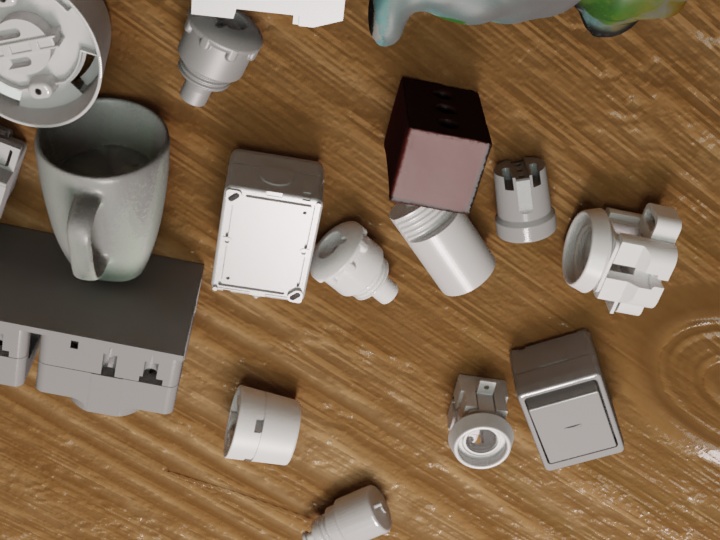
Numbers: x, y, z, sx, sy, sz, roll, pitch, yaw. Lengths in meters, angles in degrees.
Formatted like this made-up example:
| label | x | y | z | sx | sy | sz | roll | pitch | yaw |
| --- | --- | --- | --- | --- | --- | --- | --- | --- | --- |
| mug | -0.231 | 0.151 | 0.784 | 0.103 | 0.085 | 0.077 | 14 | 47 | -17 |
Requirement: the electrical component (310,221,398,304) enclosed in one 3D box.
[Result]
| label | x | y | z | sx | sy | sz | roll | pitch | yaw |
| --- | --- | --- | --- | --- | --- | --- | --- | --- | --- |
| electrical component | 0.000 | 0.000 | 0.738 | 0.048 | 0.048 | 0.062 | -37 | 123 | 22 |

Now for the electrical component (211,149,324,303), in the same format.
| label | x | y | z | sx | sy | sz | roll | pitch | yaw |
| --- | --- | --- | --- | --- | --- | --- | --- | --- | --- |
| electrical component | -0.062 | -0.026 | 0.711 | 0.062 | 0.061 | 0.096 | 9 | 124 | -7 |

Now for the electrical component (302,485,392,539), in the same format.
| label | x | y | z | sx | sy | sz | roll | pitch | yaw |
| --- | --- | --- | --- | --- | --- | --- | --- | --- | --- |
| electrical component | -0.011 | 0.204 | 0.873 | 0.078 | 0.040 | 0.040 | -26 | 119 | 16 |

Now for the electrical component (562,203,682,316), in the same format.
| label | x | y | z | sx | sy | sz | roll | pitch | yaw |
| --- | --- | --- | --- | --- | --- | --- | --- | --- | --- |
| electrical component | 0.172 | -0.010 | 0.722 | 0.057 | 0.058 | 0.078 | 10 | 123 | -10 |

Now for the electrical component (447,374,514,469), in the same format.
| label | x | y | z | sx | sy | sz | roll | pitch | yaw |
| --- | --- | --- | --- | --- | --- | --- | --- | --- | --- |
| electrical component | 0.089 | 0.115 | 0.805 | 0.048 | 0.055 | 0.066 | 8 | 123 | -5 |

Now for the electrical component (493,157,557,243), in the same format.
| label | x | y | z | sx | sy | sz | roll | pitch | yaw |
| --- | --- | --- | --- | --- | --- | --- | --- | --- | --- |
| electrical component | 0.108 | -0.047 | 0.710 | 0.040 | 0.040 | 0.046 | -8 | 117 | 6 |

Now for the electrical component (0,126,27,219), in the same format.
| label | x | y | z | sx | sy | sz | roll | pitch | yaw |
| --- | --- | --- | --- | --- | --- | --- | --- | --- | --- |
| electrical component | -0.280 | -0.074 | 0.679 | 0.121 | 0.063 | 0.078 | 21 | 121 | -13 |

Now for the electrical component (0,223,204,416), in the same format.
| label | x | y | z | sx | sy | sz | roll | pitch | yaw |
| --- | --- | --- | --- | --- | --- | --- | --- | --- | --- |
| electrical component | -0.208 | 0.031 | 0.722 | 0.186 | 0.105 | 0.060 | 12 | 123 | -7 |

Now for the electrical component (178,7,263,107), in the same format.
| label | x | y | z | sx | sy | sz | roll | pitch | yaw |
| --- | --- | --- | --- | --- | --- | --- | --- | --- | --- |
| electrical component | -0.091 | -0.128 | 0.655 | 0.048 | 0.048 | 0.062 | 23 | 127 | -14 |

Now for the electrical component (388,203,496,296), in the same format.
| label | x | y | z | sx | sy | sz | roll | pitch | yaw |
| --- | --- | --- | --- | --- | --- | --- | --- | --- | --- |
| electrical component | 0.053 | -0.026 | 0.720 | 0.043 | 0.043 | 0.081 | -28 | 119 | 17 |

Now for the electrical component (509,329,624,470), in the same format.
| label | x | y | z | sx | sy | sz | roll | pitch | yaw |
| --- | --- | --- | --- | --- | --- | --- | --- | --- | --- |
| electrical component | 0.155 | 0.104 | 0.794 | 0.062 | 0.061 | 0.096 | -17 | 121 | 11 |

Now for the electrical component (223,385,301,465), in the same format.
| label | x | y | z | sx | sy | sz | roll | pitch | yaw |
| --- | --- | --- | --- | --- | --- | --- | --- | --- | --- |
| electrical component | -0.073 | 0.118 | 0.810 | 0.047 | 0.055 | 0.055 | 13 | 122 | -12 |

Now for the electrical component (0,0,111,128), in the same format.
| label | x | y | z | sx | sy | sz | roll | pitch | yaw |
| --- | --- | --- | --- | --- | --- | --- | --- | --- | --- |
| electrical component | -0.196 | -0.137 | 0.637 | 0.099 | 0.064 | 0.099 | 0 | 123 | 0 |
